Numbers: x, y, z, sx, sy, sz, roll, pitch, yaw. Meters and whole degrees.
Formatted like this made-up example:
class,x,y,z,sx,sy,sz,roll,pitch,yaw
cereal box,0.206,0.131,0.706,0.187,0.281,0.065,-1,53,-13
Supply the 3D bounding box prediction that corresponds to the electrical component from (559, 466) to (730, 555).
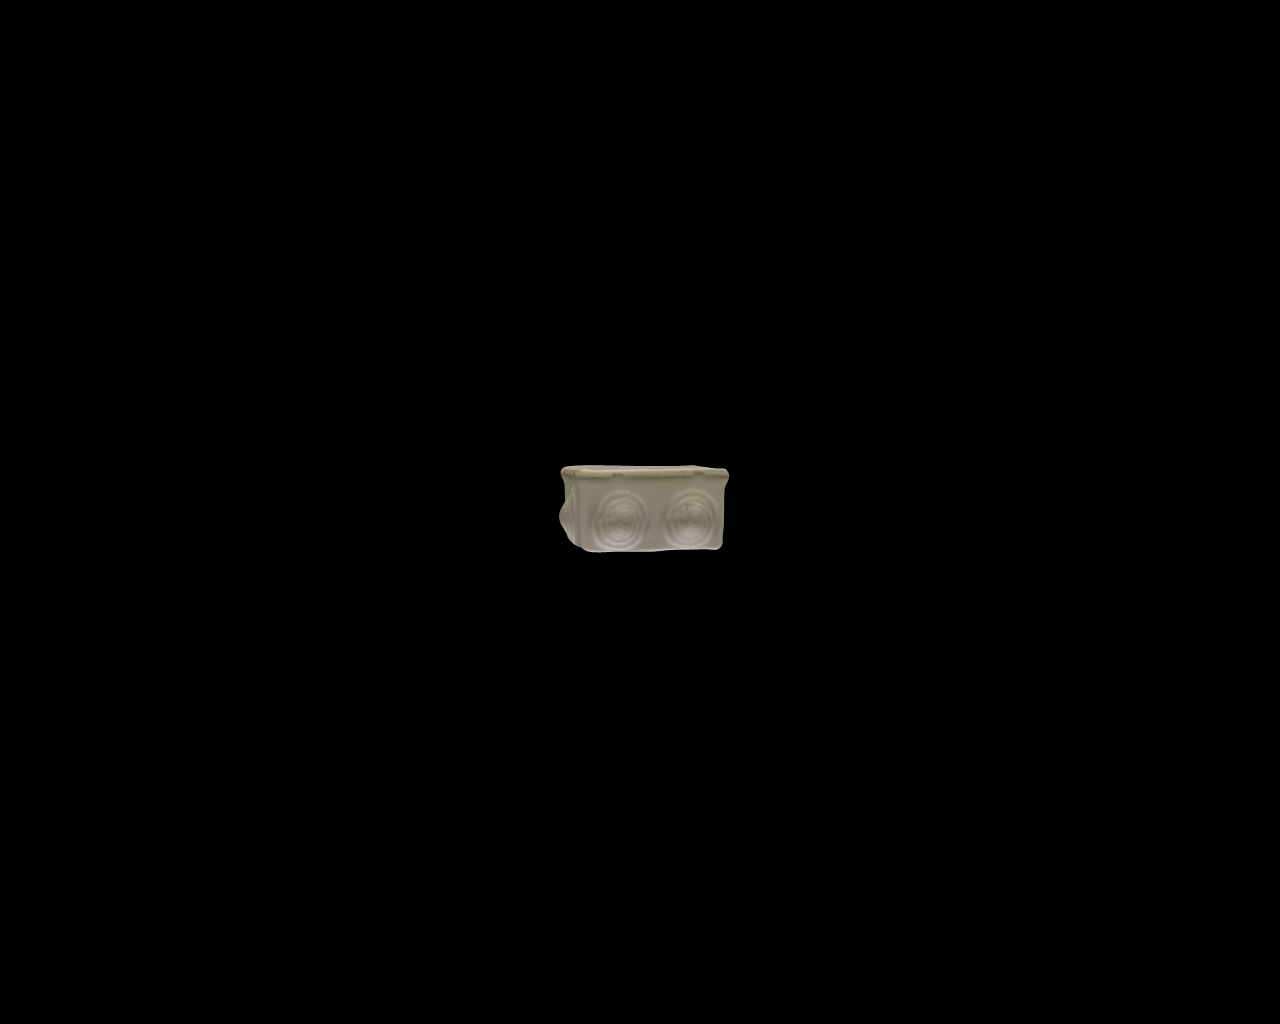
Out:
class,x,y,z,sx,sy,sz,roll,pitch,yaw
electrical component,0.001,-0.003,0.650,0.100,0.048,0.100,-1,4,-11
